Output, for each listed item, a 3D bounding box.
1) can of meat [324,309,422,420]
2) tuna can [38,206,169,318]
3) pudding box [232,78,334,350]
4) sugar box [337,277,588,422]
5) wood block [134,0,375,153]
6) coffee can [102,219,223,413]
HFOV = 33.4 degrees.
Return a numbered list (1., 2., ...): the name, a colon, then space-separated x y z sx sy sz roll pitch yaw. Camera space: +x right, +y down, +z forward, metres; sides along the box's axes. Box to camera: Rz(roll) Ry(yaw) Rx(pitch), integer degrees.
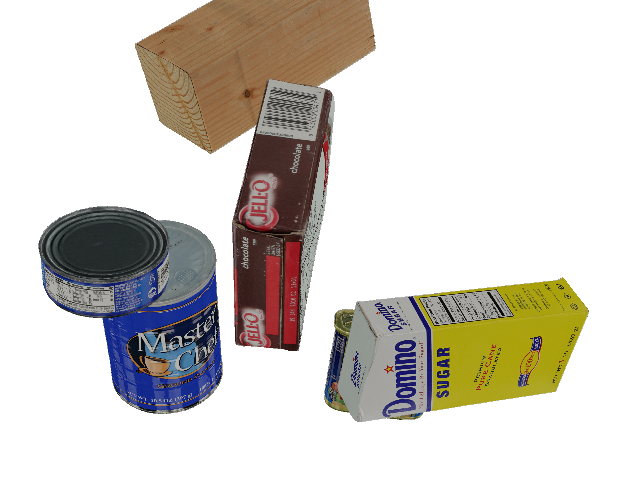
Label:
1. can of meat: 0.057 0.120 1.019 0.102 0.084 0.057 9 19 -1
2. tuna can: -0.144 0.014 0.717 0.086 0.034 0.086 3 35 -2
3. pudding box: -0.019 -0.014 0.552 0.039 0.113 0.090 9 -44 4
4. sugar box: 0.107 0.083 0.807 0.176 0.093 0.048 -8 41 -21
5. wood block: -0.056 -0.182 1.005 0.205 0.091 0.090 -35 46 -24
6. coffee can: -0.140 0.068 0.936 0.103 0.140 0.103 0 41 -1
